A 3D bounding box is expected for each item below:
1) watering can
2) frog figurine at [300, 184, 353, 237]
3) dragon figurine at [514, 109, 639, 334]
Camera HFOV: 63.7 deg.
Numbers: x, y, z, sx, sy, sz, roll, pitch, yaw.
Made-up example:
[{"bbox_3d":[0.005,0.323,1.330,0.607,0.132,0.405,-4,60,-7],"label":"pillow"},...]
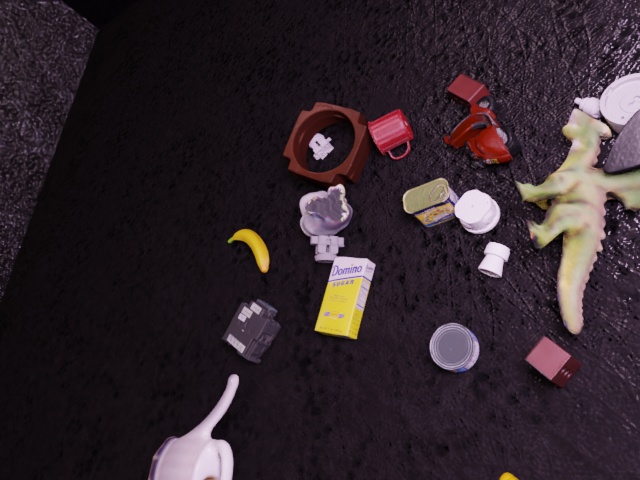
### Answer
[{"bbox_3d":[-0.275,0.484,1.161,0.223,0.354,0.103,-12,-30,34],"label":"watering can"},{"bbox_3d":[0.004,-0.064,1.272,0.122,0.139,0.158,40,-20,-8],"label":"frog figurine"},{"bbox_3d":[0.480,-0.055,0.882,0.241,0.419,0.120,-18,-34,20],"label":"dragon figurine"}]
